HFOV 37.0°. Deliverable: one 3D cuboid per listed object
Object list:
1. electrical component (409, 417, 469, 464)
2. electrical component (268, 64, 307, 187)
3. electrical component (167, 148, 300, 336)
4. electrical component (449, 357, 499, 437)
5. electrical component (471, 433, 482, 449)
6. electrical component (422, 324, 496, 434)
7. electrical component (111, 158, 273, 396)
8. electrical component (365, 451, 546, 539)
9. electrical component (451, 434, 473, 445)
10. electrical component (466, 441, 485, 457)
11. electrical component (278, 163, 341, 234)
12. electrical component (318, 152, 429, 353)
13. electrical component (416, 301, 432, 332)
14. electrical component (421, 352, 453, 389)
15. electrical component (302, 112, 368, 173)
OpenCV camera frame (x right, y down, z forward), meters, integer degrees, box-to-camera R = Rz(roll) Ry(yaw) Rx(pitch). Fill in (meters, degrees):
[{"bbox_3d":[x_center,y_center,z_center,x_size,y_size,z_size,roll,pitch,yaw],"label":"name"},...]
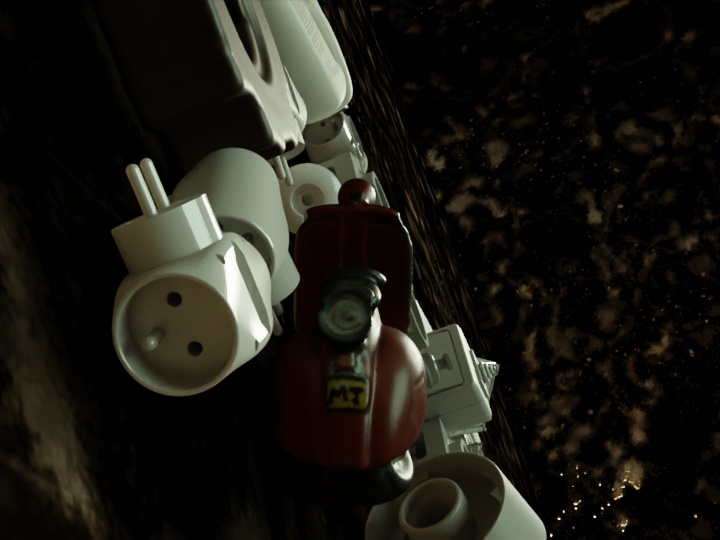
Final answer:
[{"bbox_3d":[0.058,0.160,0.798,0.050,0.056,0.089,-99,166,-57],"label":"electrical component"},{"bbox_3d":[-0.058,-0.091,0.674,0.077,0.043,0.079,37,34,-76],"label":"electrical component"},{"bbox_3d":[-0.053,-0.006,0.492,0.077,0.044,0.079,-96,164,-63],"label":"electrical component"},{"bbox_3d":[0.066,0.101,0.900,0.096,0.061,0.061,8,94,-61],"label":"electrical component"},{"bbox_3d":[0.083,0.155,1.019,0.076,0.047,0.065,-66,136,-79],"label":"electrical component"},{"bbox_3d":[0.055,0.085,0.816,0.061,0.096,0.061,61,11,-48],"label":"electrical component"},{"bbox_3d":[-0.066,-0.003,0.393,0.077,0.043,0.079,-74,144,-77],"label":"electrical component"},{"bbox_3d":[0.054,0.156,0.630,0.064,0.099,0.099,58,12,-28],"label":"electrical component"},{"bbox_3d":[0.078,0.168,0.950,0.055,0.047,0.055,-20,90,-82],"label":"electrical component"},{"bbox_3d":[0.082,0.187,0.877,0.061,0.061,0.096,-61,131,-80],"label":"electrical component"},{"bbox_3d":[-0.035,-0.049,0.731,0.062,0.048,0.048,-107,176,-83],"label":"electrical component"},{"bbox_3d":[0.000,0.000,0.779,0.089,0.062,0.150,60,12,-51],"label":"electrical component"},{"bbox_3d":[0.039,0.053,0.969,0.083,0.047,0.075,59,13,-54],"label":"electrical component"},{"bbox_3d":[0.024,0.075,0.720,0.040,0.078,0.040,160,-90,-82],"label":"electrical component"},{"bbox_3d":[-0.019,-0.096,0.957,0.077,0.044,0.079,55,17,-61],"label":"electrical component"}]
